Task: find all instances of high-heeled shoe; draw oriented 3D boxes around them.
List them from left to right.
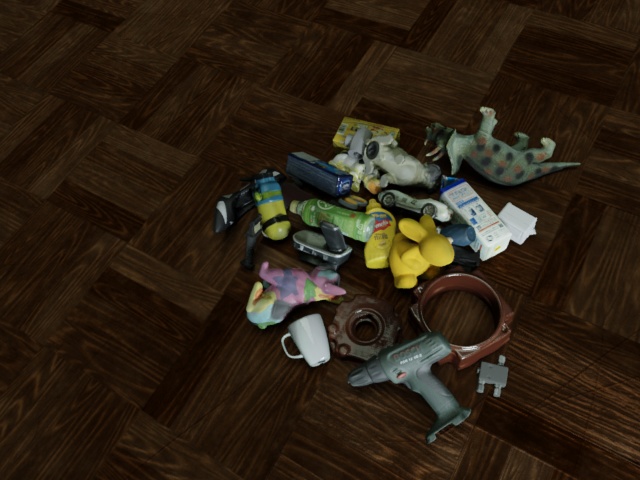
[{"bbox_3d":[-0.185,-0.102,1.448,0.145,0.086,0.249,4,50,18],"label":"high-heeled shoe"}]

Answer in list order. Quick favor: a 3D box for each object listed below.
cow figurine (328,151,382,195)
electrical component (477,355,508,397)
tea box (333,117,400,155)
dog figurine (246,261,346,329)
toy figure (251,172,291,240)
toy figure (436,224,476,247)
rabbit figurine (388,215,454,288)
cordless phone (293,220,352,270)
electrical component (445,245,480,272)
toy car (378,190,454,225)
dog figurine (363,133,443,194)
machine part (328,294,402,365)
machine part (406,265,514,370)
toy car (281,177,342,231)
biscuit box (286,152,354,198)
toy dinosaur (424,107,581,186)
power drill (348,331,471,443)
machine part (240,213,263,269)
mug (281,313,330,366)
[{"bbox_3d":[0.110,-0.186,1.478,0.167,0.068,0.098,27,56,19],"label":"cow figurine"},{"bbox_3d":[0.377,0.293,1.178,0.063,0.021,0.094,12,62,15],"label":"electrical component"},{"bbox_3d":[0.133,-0.278,1.526,0.170,0.068,0.098,19,66,17],"label":"tea box"},{"bbox_3d":[-0.048,0.135,1.285,0.219,0.108,0.191,11,61,11],"label":"dog figurine"},{"bbox_3d":[-0.129,-0.088,1.402,0.082,0.089,0.180,-12,92,-9],"label":"toy figure"},{"bbox_3d":[0.307,-0.009,1.328,0.155,0.064,0.057,-4,84,48],"label":"toy figure"},{"bbox_3d":[0.244,0.023,1.243,0.122,0.173,0.162,-9,85,-25],"label":"rabbit figurine"},{"bbox_3d":[-0.003,-0.005,1.314,0.147,0.184,0.089,22,69,19],"label":"cordless phone"},{"bbox_3d":[0.323,0.048,1.302,0.119,0.074,0.048,10,61,9],"label":"electrical component"},{"bbox_3d":[0.241,-0.086,1.372,0.202,0.073,0.056,20,88,33],"label":"toy car"},{"bbox_3d":[0.222,-0.203,1.430,0.190,0.121,0.172,5,51,-42],"label":"dog figurine"},{"bbox_3d":[0.106,0.209,1.247,0.179,0.056,0.179,-3,59,4],"label":"machine part"},{"bbox_3d":[0.316,0.172,1.223,0.201,0.087,0.201,-26,59,-10],"label":"machine part"},{"bbox_3d":[-0.028,-0.093,1.446,0.202,0.053,0.089,30,83,22],"label":"toy car"},{"bbox_3d":[-0.004,-0.178,1.455,0.059,0.062,0.203,-15,36,-43],"label":"biscuit box"},{"bbox_3d":[0.471,-0.214,1.412,0.405,0.131,0.192,27,99,1],"label":"toy dinosaur"},{"bbox_3d":[0.198,0.313,1.130,0.232,0.086,0.207,-36,69,11],"label":"power drill"},{"bbox_3d":[-0.174,0.006,1.364,0.039,0.138,0.084,13,23,1],"label":"machine part"},{"bbox_3d":[-0.029,0.237,1.235,0.110,0.080,0.107,-23,69,-9],"label":"mug"}]
